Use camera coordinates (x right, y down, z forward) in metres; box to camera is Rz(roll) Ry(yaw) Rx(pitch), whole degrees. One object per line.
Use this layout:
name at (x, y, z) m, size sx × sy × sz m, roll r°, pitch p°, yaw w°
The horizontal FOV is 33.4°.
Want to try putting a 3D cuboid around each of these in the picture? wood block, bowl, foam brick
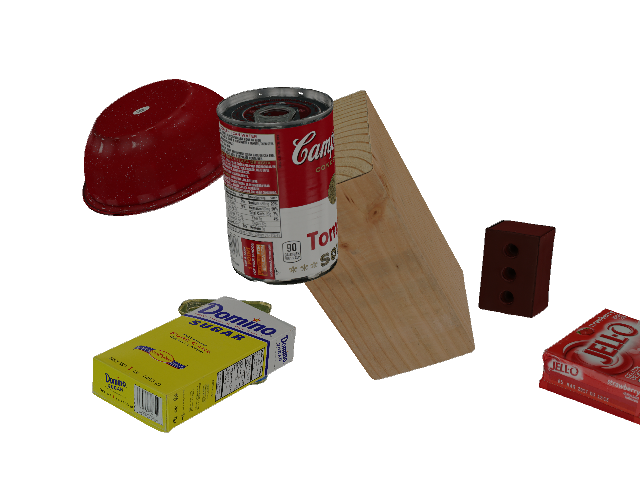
wood block at (0.037, 0.003, 0.804) m, size 0.090 × 0.091 × 0.206 m, roll -19°, pitch -48°, yaw 17°
bowl at (-0.141, -0.090, 0.910) m, size 0.162 × 0.055 × 0.162 m, roll -17°, pitch 33°, yaw 11°
foam brick at (0.179, 0.025, 0.971) m, size 0.053 × 0.078 × 0.051 m, roll 9°, pitch 16°, yaw 26°

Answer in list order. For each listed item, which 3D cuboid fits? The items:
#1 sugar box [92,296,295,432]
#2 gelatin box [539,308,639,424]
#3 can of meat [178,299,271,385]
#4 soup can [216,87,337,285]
sugar box at (-0.112, 0.108, 0.978) m, size 0.093 × 0.048 × 0.175 m, roll 22°, pitch 31°, yaw 31°
gelatin box at (0.195, 0.079, 0.686) m, size 0.073 × 0.030 × 0.089 m, roll 20°, pitch 27°, yaw 37°
can of meat at (-0.107, 0.114, 1.195) m, size 0.102 × 0.084 × 0.057 m, roll 2°, pitch 14°, yaw 3°
soup can at (-0.024, -0.033, 0.635) m, size 0.068 × 0.102 × 0.068 m, roll -2°, pitch 25°, yaw 1°
